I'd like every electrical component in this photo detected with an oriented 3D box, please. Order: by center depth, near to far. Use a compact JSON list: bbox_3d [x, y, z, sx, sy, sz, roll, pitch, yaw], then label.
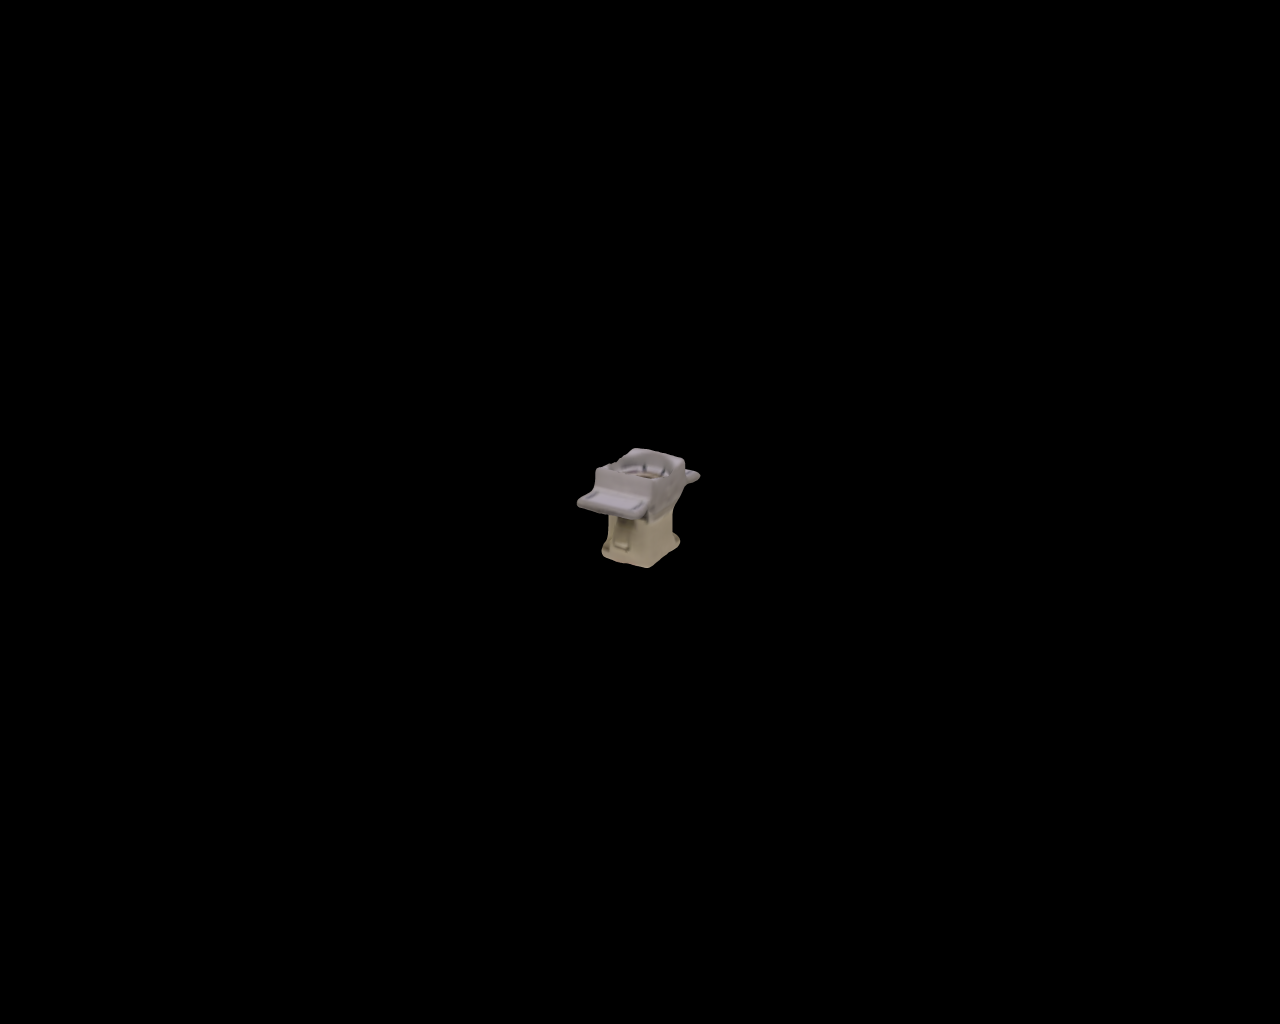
[{"bbox_3d":[0.001,-0.003,0.650,0.042,0.063,0.081,13,26,29],"label":"electrical component"}]
